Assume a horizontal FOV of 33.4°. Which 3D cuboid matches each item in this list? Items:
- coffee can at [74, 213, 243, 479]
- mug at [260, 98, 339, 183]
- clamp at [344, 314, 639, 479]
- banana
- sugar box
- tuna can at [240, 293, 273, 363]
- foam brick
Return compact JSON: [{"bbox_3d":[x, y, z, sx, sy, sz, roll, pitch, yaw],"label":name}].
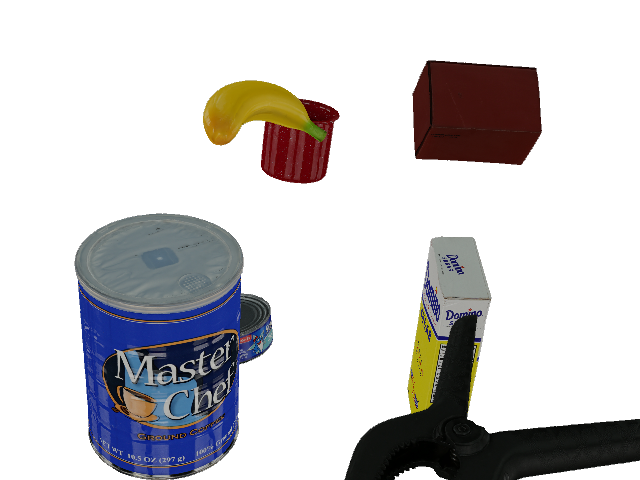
[{"bbox_3d":[-0.102,0.068,0.690,0.103,0.140,0.103,3,32,-2],"label":"coffee can"},{"bbox_3d":[-0.023,-0.124,1.302,0.093,0.081,0.117,17,25,20],"label":"mug"},{"bbox_3d":[0.082,0.121,0.654,0.209,0.036,0.165,-23,37,-27],"label":"clamp"},{"bbox_3d":[-0.059,-0.117,0.965,0.070,0.037,0.197,37,22,19],"label":"banana"},{"bbox_3d":[0.108,0.093,0.932,0.048,0.176,0.093,0,33,-3],"label":"sugar box"},{"bbox_3d":[-0.088,0.085,1.018,0.086,0.034,0.086,-5,25,2],"label":"tuna can"},{"bbox_3d":[0.107,-0.087,0.732,0.078,0.051,0.053,3,-21,-7],"label":"foam brick"}]
